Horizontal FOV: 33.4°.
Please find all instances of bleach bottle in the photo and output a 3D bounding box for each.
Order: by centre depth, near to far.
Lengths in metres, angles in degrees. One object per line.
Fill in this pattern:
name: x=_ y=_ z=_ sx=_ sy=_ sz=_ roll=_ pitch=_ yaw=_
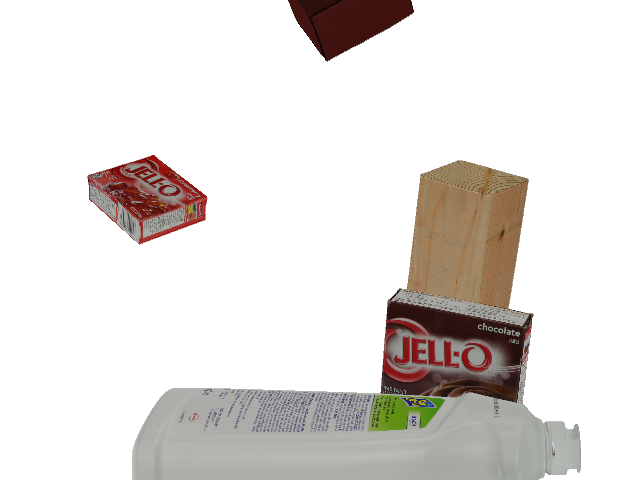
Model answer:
bleach bottle: x=0.025 y=0.126 z=0.627 sx=0.251 sy=0.068 sz=0.102 roll=-2 pitch=17 yaw=8

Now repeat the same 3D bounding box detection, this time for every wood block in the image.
wood block: x=0.158 y=0.027 z=1.180 sx=0.090 sy=0.206 sz=0.090 roll=19 pitch=25 yaw=33

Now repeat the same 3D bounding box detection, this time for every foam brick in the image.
foam brick: x=0.020 y=-0.179 z=0.775 sx=0.078 sy=0.053 sz=0.051 roll=-30 pitch=-34 yaw=-4

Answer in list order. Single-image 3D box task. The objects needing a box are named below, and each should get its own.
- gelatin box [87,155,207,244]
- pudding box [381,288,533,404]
gelatin box: x=-0.158 y=-0.040 z=0.971 sx=0.073 sy=0.030 sz=0.089 roll=-22 pitch=44 yaw=-35
pudding box: x=0.106 y=0.093 z=0.844 sx=0.114 sy=0.090 sz=0.039 roll=9 pitch=21 yaw=17
